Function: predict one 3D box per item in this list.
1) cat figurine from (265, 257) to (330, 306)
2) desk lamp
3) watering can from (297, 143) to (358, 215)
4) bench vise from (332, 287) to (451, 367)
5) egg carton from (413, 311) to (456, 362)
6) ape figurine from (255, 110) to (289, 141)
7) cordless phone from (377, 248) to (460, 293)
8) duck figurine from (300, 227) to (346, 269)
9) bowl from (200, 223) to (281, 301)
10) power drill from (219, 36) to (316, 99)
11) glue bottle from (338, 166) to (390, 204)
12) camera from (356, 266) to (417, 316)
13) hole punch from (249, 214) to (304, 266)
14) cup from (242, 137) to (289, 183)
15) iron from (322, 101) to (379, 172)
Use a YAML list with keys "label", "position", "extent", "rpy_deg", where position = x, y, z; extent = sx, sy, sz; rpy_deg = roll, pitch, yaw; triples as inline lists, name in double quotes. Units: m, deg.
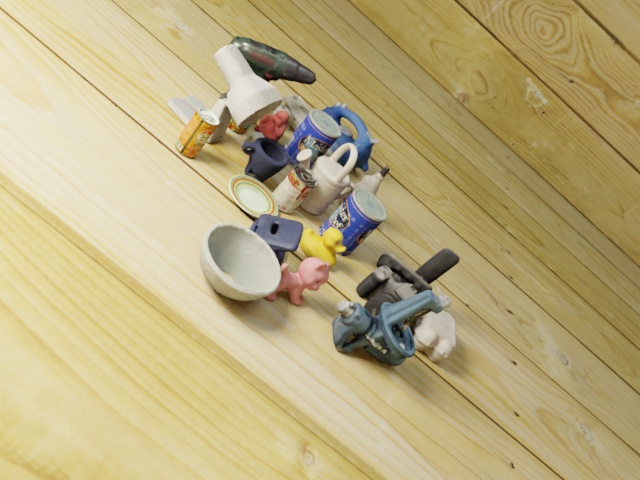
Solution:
- label: "cat figurine"
  position: [-0.037, 0.070, 1.141]
  extent: [0.128, 0.117, 0.067]
  rpy_deg: [13, 43, -40]
- label: "desk lamp"
  position: [-0.213, -0.322, 1.311]
  extent: [0.203, 0.213, 0.118]
  rpy_deg: [46, 31, 4]
- label: "watering can"
  position: [0.019, -0.160, 1.404]
  extent: [0.173, 0.193, 0.100]
  rpy_deg: [8, 46, -44]
- label: "bench vise"
  position: [0.141, 0.165, 1.136]
  extent: [0.208, 0.219, 0.121]
  rpy_deg: [14, 42, -39]
- label: "egg carton"
  position: [0.271, 0.216, 1.369]
  extent: [0.107, 0.069, 0.150]
  rpy_deg: [37, 32, -12]
- label: "ape figurine"
  position: [-0.117, -0.309, 1.522]
  extent: [0.076, 0.092, 0.077]
  rpy_deg: [11, 44, -42]
- label: "cordless phone"
  position: [0.238, 0.059, 1.405]
  extent: [0.148, 0.184, 0.094]
  rpy_deg: [37, 32, -11]
- label: "duck figurine"
  position: [0.012, 0.005, 1.305]
  extent: [0.104, 0.086, 0.078]
  rpy_deg: [42, 31, -3]
- label: "bowl"
  position: [-0.159, 0.053, 1.063]
  extent: [0.168, 0.074, 0.167]
  rpy_deg: [30, 34, -22]
- label: "power drill"
  position: [-0.155, -0.412, 1.489]
  extent: [0.230, 0.208, 0.075]
  rpy_deg: [29, 34, -23]
- label: "glue bottle"
  position: [0.125, -0.135, 1.515]
  extent: [0.037, 0.173, 0.078]
  rpy_deg: [-13, 62, -54]
- label: "camera"
  position: [0.148, 0.134, 1.294]
  extent: [0.143, 0.100, 0.137]
  rpy_deg: [53, 32, 14]
- label: "hole punch"
  position: [-0.097, -0.006, 1.188]
  extent: [0.101, 0.091, 0.108]
  rpy_deg: [34, 33, -16]
- label: "cup"
  position: [-0.145, -0.181, 1.336]
  extent: [0.118, 0.094, 0.091]
  rpy_deg: [15, 41, -38]
- label: "iron"
  position: [0.071, -0.329, 1.714]
  extent: [0.119, 0.141, 0.258]
  rpy_deg: [-6, 56, -51]
